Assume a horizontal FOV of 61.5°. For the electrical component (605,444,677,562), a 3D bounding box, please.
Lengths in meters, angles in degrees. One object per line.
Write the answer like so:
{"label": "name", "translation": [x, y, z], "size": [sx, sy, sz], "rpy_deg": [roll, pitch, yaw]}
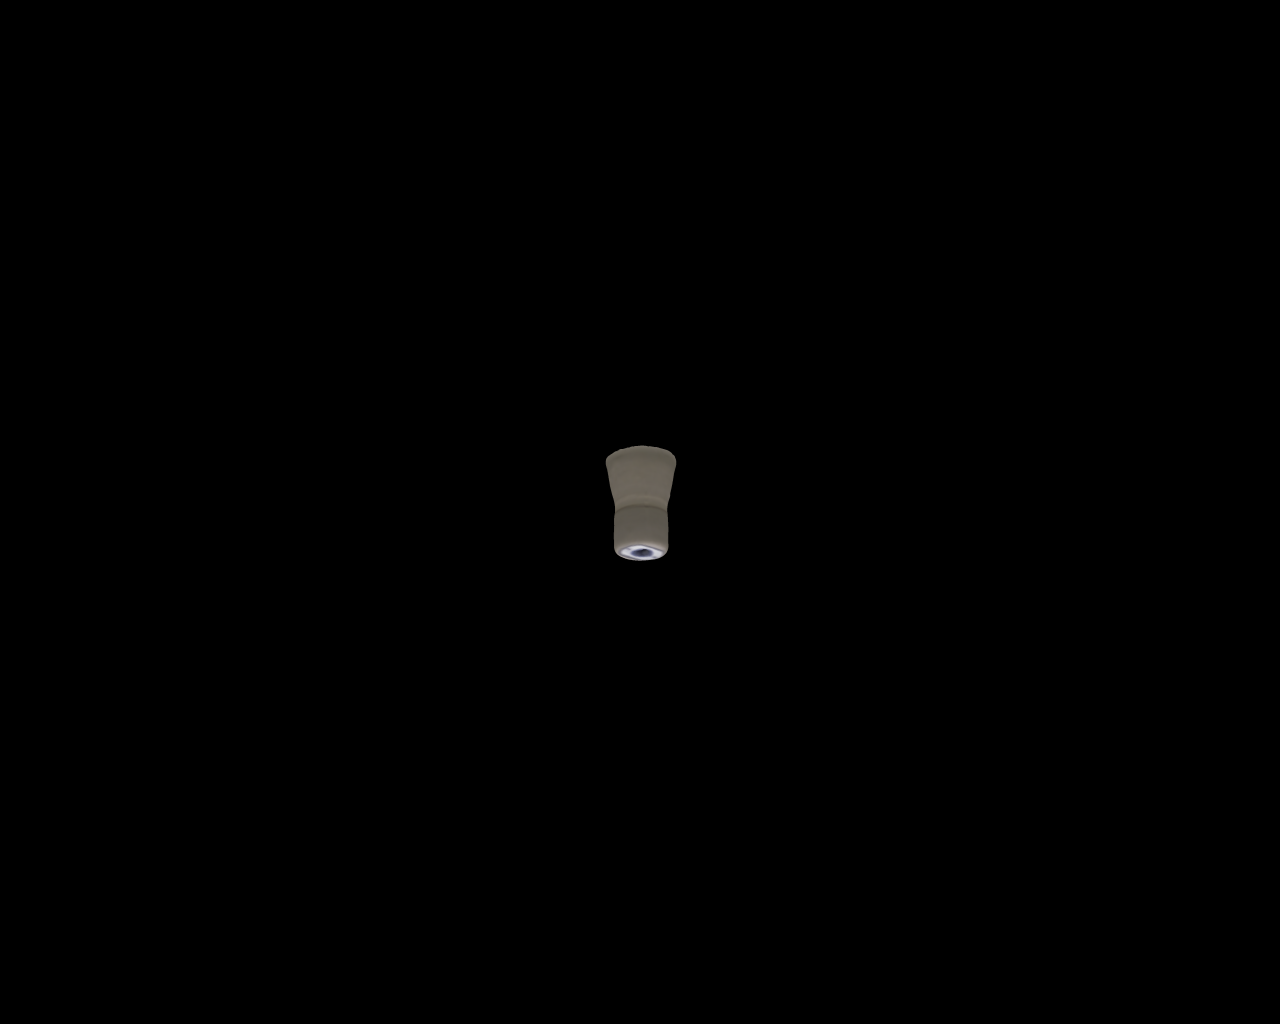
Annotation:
{"label": "electrical component", "translation": [0.001, -0.003, 0.650], "size": [0.044, 0.065, 0.044], "rpy_deg": [0, -22, 0]}
